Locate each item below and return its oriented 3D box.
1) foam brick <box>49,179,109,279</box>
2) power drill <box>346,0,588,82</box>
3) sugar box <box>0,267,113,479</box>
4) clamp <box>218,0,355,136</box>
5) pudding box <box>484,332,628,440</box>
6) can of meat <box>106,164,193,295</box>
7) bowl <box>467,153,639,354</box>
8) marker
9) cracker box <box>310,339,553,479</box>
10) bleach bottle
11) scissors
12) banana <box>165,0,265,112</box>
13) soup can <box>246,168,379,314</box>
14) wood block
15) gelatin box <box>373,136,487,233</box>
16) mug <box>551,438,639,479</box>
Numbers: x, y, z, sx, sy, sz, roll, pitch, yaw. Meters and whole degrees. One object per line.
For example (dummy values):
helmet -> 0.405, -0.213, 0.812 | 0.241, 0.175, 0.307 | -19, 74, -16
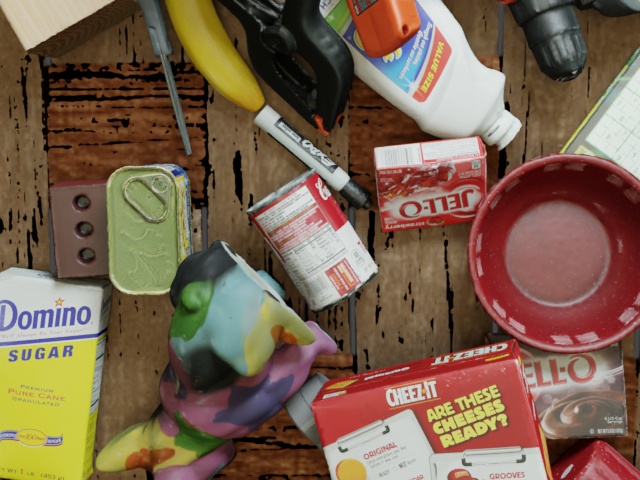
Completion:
foam brick -> -0.192, -0.011, 0.893 | 0.053, 0.051, 0.078 | -4, 97, 2
power drill -> 0.111, -0.194, 0.815 | 0.187, 0.057, 0.184 | -18, 86, -30
sugar box -> -0.235, 0.117, 0.914 | 0.093, 0.048, 0.176 | 7, 98, 2
clamp -> -0.021, -0.167, 0.816 | 0.036, 0.165, 0.210 | -55, 130, -28
pudding box -> 0.196, 0.120, 0.896 | 0.113, 0.039, 0.090 | -3, 87, 1
can of meat -> -0.136, -0.012, 0.874 | 0.057, 0.084, 0.102 | -1, 97, 2
bowl -> 0.199, 0.011, 0.874 | 0.162, 0.055, 0.162 | 0, 90, 3
marker -> -0.004, -0.067, 0.895 | 0.121, 0.020, 0.020 | 40, 97, -3
cracker box -> 0.102, 0.201, 0.839 | 0.164, 0.072, 0.214 | -14, 97, 12
bleach bottle -> 0.065, -0.170, 0.859 | 0.251, 0.068, 0.102 | 40, 98, -5
scissors -> -0.132, -0.177, 0.880 | 0.016, 0.096, 0.202 | -11, 128, 3
banana -> -0.093, -0.200, 0.873 | 0.069, 0.037, 0.198 | -8, 97, 2
soup can -> -0.006, 0.001, 0.879 | 0.068, 0.068, 0.102 | -33, 95, 5
wood block -> -0.235, -0.258, 0.845 | 0.091, 0.090, 0.206 | -29, 95, 5
gelatin box -> 0.091, -0.044, 0.870 | 0.089, 0.030, 0.073 | -6, 136, 4
mug -> 0.227, 0.226, 0.896 | 0.081, 0.093, 0.117 | 43, 131, 1
